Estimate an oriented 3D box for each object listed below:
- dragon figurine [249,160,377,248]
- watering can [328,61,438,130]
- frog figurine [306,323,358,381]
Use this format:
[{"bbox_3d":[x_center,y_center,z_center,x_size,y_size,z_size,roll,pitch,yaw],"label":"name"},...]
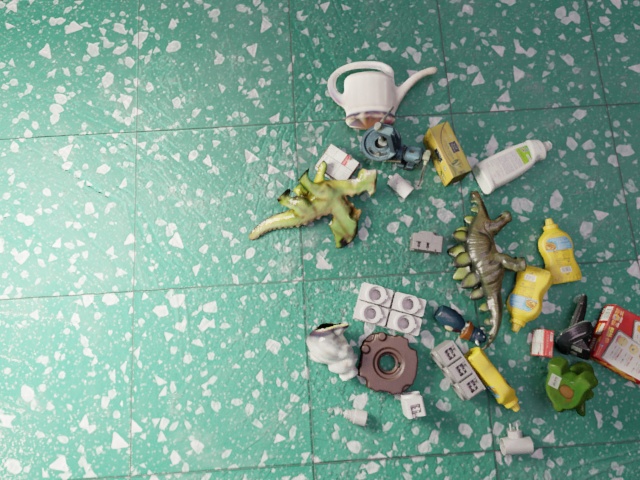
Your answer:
[{"bbox_3d":[0.005,-0.076,1.516,0.243,0.123,0.407,44,101,0],"label":"dragon figurine"},{"bbox_3d":[0.198,-0.452,1.600,0.348,0.103,0.226,-1,79,0],"label":"watering can"},{"bbox_3d":[0.034,0.316,1.422,0.136,0.123,0.160,-14,87,30],"label":"frog figurine"}]
